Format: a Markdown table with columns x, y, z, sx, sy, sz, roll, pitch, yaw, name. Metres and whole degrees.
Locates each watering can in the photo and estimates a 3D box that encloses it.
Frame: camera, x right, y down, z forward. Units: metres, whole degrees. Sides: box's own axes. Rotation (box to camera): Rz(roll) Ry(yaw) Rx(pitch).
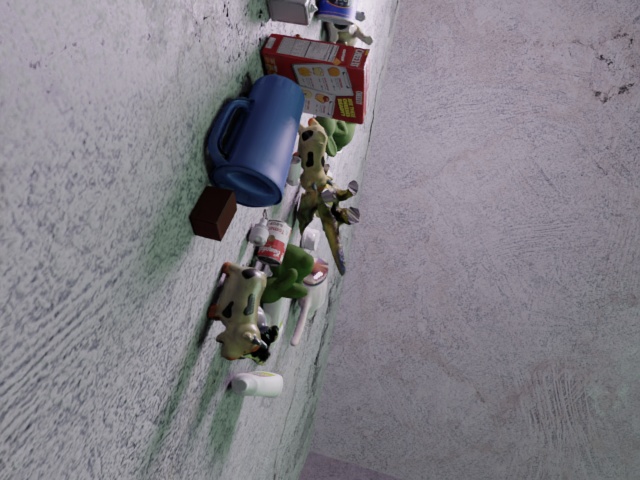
| x | y | z | sx | sy | sz | roll | pitch | yaw | name |
| --- | --- | --- | --- | --- | --- | --- | --- | --- | --- |
| -0.039 | 0.209 | 1.900 | 0.355 | 0.104 | 0.219 | -65 | 163 | -55 | watering can |

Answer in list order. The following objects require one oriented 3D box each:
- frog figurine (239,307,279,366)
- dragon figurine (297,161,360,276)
| x | y | z | sx | sy | sz | roll | pitch | yaw | name |
| --- | --- | --- | --- | --- | --- | --- | --- | --- | --- |
| -0.171 | 0.213 | 1.251 | 0.162 | 0.123 | 0.135 | -132 | -144 | -57 | frog figurine |
| 0.005 | -0.078 | 1.553 | 0.240 | 0.122 | 0.416 | -28 | -124 | 57 | dragon figurine |
